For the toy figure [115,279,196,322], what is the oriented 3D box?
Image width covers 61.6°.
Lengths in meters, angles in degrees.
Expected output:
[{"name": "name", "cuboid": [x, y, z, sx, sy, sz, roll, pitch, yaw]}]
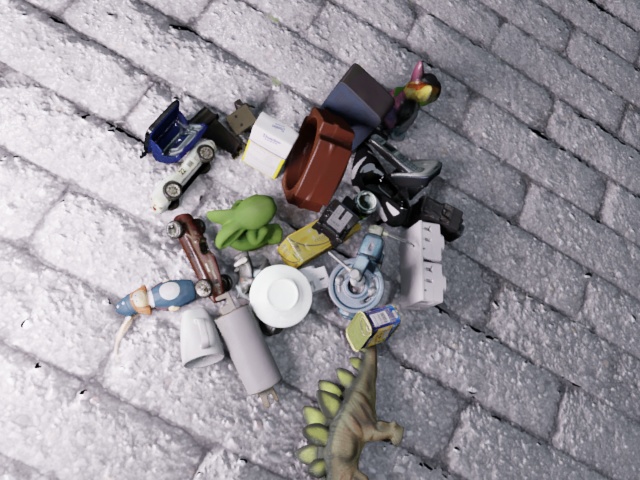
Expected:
[{"name": "toy figure", "cuboid": [-0.330, 0.115, 1.074, 0.154, 0.057, 0.064, -12, 38, -21]}]

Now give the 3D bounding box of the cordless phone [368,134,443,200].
[{"name": "cordless phone", "cuboid": [0.205, -0.200, 1.336, 0.184, 0.088, 0.146, 44, 36, 5]}]

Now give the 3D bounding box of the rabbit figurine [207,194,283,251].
[{"name": "rabbit figurine", "cuboid": [-0.155, -0.048, 1.125, 0.159, 0.170, 0.121, -16, 77, -24]}]

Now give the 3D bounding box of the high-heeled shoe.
[{"name": "high-heeled shoe", "cuboid": [0.145, -0.143, 1.276, 0.086, 0.145, 0.248, -9, 77, -22]}]

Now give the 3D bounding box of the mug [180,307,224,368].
[{"name": "mug", "cuboid": [-0.239, 0.185, 1.056, 0.081, 0.109, 0.107, -12, 63, -18]}]

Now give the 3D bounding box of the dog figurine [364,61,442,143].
[{"name": "dog figurine", "cuboid": [0.191, -0.338, 1.320, 0.191, 0.219, 0.108, -9, 72, -22]}]

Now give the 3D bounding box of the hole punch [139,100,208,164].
[{"name": "hole punch", "cuboid": [-0.314, -0.221, 1.161, 0.092, 0.116, 0.142, 36, 68, -12]}]

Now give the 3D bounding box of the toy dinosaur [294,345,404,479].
[{"name": "toy dinosaur", "cuboid": [0.065, 0.374, 1.095, 0.198, 0.105, 0.471, 26, 55, -5]}]

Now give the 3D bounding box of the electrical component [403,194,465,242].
[{"name": "electrical component", "cuboid": [0.281, -0.045, 1.307, 0.134, 0.115, 0.058, 27, 68, -7]}]

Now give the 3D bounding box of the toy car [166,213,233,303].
[{"name": "toy car", "cuboid": [-0.244, 0.034, 1.111, 0.202, 0.053, 0.089, 62, 21, 10]}]

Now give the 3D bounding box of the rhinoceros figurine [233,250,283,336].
[{"name": "rhinoceros figurine", "cuboid": [-0.121, 0.109, 1.142, 0.112, 0.073, 0.190, -23, 82, -14]}]

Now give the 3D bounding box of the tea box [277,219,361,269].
[{"name": "tea box", "cuboid": [-0.002, -0.004, 1.204, 0.170, 0.098, 0.068, -31, 85, -27]}]

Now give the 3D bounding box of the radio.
[{"name": "radio", "cuboid": [0.069, -0.293, 1.257, 0.131, 0.229, 0.073, 39, 67, -7]}]

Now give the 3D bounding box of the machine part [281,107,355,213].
[{"name": "machine part", "cuboid": [-0.006, -0.177, 1.188, 0.087, 0.201, 0.201, 17, 112, -18]}]

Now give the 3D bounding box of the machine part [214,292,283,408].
[{"name": "machine part", "cuboid": [-0.143, 0.218, 1.080, 0.079, 0.079, 0.243, -24, 87, -25]}]

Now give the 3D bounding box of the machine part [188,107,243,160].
[{"name": "machine part", "cuboid": [-0.237, -0.245, 1.239, 0.139, 0.039, 0.084, 43, 58, 0]}]

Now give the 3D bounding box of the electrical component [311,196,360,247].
[{"name": "electrical component", "cuboid": [0.045, -0.050, 1.156, 0.075, 0.048, 0.119, 43, 66, -3]}]

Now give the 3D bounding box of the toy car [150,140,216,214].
[{"name": "toy car", "cuboid": [-0.293, -0.139, 1.162, 0.056, 0.073, 0.202, 36, 64, -5]}]

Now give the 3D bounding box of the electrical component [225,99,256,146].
[{"name": "electrical component", "cuboid": [-0.175, -0.280, 1.271, 0.078, 0.045, 0.102, -40, 85, 2]}]

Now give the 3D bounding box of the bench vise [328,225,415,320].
[{"name": "bench vise", "cuboid": [0.093, 0.063, 1.143, 0.129, 0.240, 0.223, 30, 86, 12]}]
